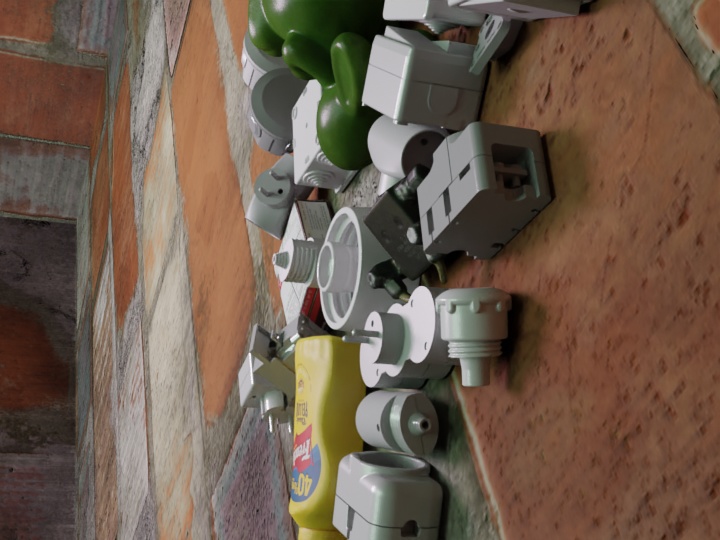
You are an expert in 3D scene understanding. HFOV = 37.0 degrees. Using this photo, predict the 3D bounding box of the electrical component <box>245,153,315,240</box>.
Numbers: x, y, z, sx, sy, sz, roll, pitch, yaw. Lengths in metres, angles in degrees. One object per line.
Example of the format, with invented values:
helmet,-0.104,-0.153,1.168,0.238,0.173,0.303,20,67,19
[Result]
electrical component,-0.081,-0.077,1.060,0.077,0.043,0.079,-58,-17,-3

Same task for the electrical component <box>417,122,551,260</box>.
electrical component,0.076,-0.052,0.685,0.089,0.050,0.055,130,141,-57

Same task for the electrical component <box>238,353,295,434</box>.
electrical component,-0.078,0.123,1.038,0.047,0.066,0.076,120,149,-49

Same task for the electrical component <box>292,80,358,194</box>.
electrical component,-0.028,-0.130,0.992,0.099,0.048,0.099,133,139,-59

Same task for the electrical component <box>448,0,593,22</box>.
electrical component,0.095,-0.182,0.652,0.096,0.062,0.061,-170,86,-70

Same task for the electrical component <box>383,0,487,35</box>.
electrical component,0.060,-0.221,0.777,0.100,0.048,0.099,-146,63,-68

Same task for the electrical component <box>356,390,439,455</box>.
electrical component,0.031,0.110,0.776,0.081,0.043,0.043,168,107,-69

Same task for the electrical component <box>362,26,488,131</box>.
electrical component,0.044,-0.140,0.779,0.096,0.062,0.061,-134,53,-65

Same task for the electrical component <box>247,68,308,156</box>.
electrical component,-0.074,-0.158,1.083,0.051,0.080,0.080,129,142,-65

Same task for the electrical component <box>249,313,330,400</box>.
electrical component,-0.060,0.077,0.990,0.064,0.081,0.042,-42,23,23

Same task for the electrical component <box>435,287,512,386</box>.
electrical component,0.073,0.042,0.682,0.048,0.048,0.062,176,92,-70

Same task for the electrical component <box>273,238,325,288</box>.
electrical component,-0.036,-0.006,0.934,0.043,0.081,0.043,-174,90,-70

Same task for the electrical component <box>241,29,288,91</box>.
electrical component,-0.085,-0.223,1.131,0.051,0.080,0.080,121,149,-59

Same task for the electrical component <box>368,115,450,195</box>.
electrical component,0.035,-0.074,0.814,0.077,0.043,0.079,-136,54,-65

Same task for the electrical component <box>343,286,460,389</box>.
electrical component,0.026,0.049,0.762,0.138,0.074,0.052,141,131,-63

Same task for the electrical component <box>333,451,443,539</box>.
electrical component,0.019,0.166,0.777,0.095,0.054,0.059,-167,83,-70

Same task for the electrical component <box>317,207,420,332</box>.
electrical component,0.000,0.000,0.865,0.108,0.060,0.108,-174,90,-70
